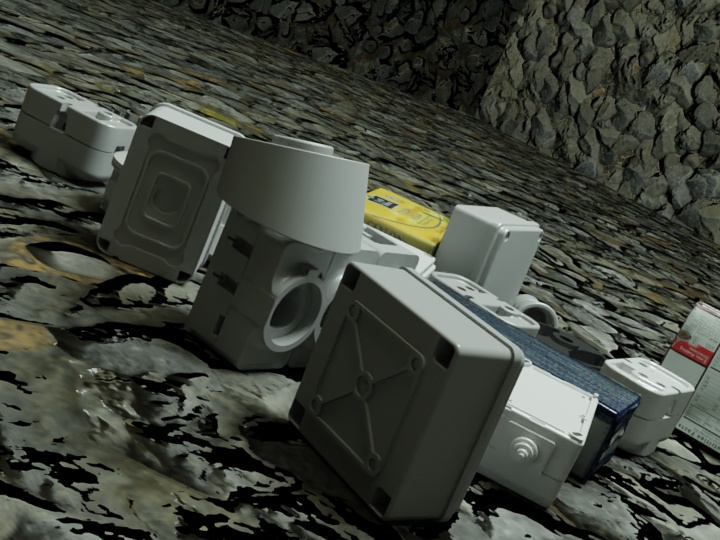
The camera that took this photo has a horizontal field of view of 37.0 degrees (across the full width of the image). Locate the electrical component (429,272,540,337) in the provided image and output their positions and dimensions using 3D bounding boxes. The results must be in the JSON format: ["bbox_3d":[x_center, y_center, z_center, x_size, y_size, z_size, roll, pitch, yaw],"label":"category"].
[{"bbox_3d":[0.090,0.049,0.876,0.095,0.059,0.054,34,17,37],"label":"electrical component"}]

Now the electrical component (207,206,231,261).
[{"bbox_3d":[-0.106,-0.036,0.862,0.044,0.065,0.044,25,-5,2],"label":"electrical component"}]

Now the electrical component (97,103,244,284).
[{"bbox_3d":[-0.137,-0.057,0.792,0.078,0.113,0.057,23,17,-4],"label":"electrical component"}]

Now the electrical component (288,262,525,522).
[{"bbox_3d":[0.022,0.066,0.599,0.056,0.108,0.109,9,20,-39],"label":"electrical component"}]

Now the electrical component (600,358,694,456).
[{"bbox_3d":[0.221,0.110,0.866,0.054,0.059,0.095,32,16,32],"label":"electrical component"}]

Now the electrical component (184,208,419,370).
[{"bbox_3d":[-0.033,0.016,0.733,0.062,0.089,0.150,33,16,33],"label":"electrical component"}]

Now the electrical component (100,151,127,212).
[{"bbox_3d":[-0.170,-0.062,0.884,0.080,0.051,0.080,22,14,-6],"label":"electrical component"}]

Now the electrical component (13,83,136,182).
[{"bbox_3d":[-0.251,-0.116,0.939,0.095,0.059,0.054,27,14,16],"label":"electrical component"}]

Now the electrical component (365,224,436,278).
[{"bbox_3d":[0.000,0.000,0.919,0.109,0.056,0.109,26,14,8],"label":"electrical component"}]

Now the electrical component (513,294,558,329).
[{"bbox_3d":[0.166,0.047,1.055,0.044,0.044,0.065,22,9,-6],"label":"electrical component"}]

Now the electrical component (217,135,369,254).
[{"bbox_3d":[-0.042,-0.052,0.696,0.099,0.064,0.099,12,6,-1],"label":"electrical component"}]

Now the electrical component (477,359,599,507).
[{"bbox_3d":[0.109,0.108,0.695,0.062,0.061,0.096,26,22,11],"label":"electrical component"}]

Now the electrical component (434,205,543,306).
[{"bbox_3d":[0.112,-0.002,1.003,0.056,0.108,0.109,27,14,25],"label":"electrical component"}]
